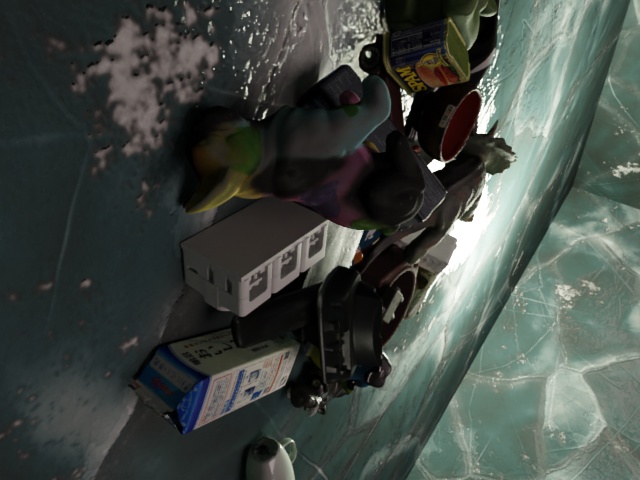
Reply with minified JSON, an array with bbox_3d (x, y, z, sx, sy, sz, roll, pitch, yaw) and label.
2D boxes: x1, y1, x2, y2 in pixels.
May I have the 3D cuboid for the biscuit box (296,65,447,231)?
[{"bbox_3d":[0.063,-0.109,0.647,0.202,0.059,0.063,51,58,-11],"label":"biscuit box"}]

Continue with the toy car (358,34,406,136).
[{"bbox_3d":[0.090,-0.174,0.735,0.089,0.053,0.202,-13,96,-56],"label":"toy car"}]

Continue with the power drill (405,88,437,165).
[{"bbox_3d":[0.149,-0.185,0.846,0.232,0.086,0.207,-25,130,-53],"label":"power drill"}]

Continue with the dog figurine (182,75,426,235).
[{"bbox_3d":[-0.026,-0.060,0.534,0.219,0.108,0.191,-28,105,-10],"label":"dog figurine"}]

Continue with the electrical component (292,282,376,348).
[{"bbox_3d":[0.026,0.110,0.840,0.134,0.115,0.058,-40,146,-37],"label":"electrical component"}]

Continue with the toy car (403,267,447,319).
[{"bbox_3d":[0.227,0.088,1.222,0.201,0.074,0.056,-56,153,-15],"label":"toy car"}]

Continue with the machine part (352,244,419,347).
[{"bbox_3d":[0.100,0.118,1.012,0.201,0.087,0.200,-30,137,-50],"label":"machine part"}]

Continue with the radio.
[{"bbox_3d":[-0.002,-0.002,0.746,0.131,0.073,0.229,3,111,-62],"label":"radio"}]

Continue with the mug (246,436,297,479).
[{"bbox_3d":[-0.080,0.389,0.934,0.109,0.081,0.107,-34,133,-36],"label":"mug"}]

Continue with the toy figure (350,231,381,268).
[{"bbox_3d":[0.056,0.004,0.865,0.154,0.064,0.058,-51,-177,-18],"label":"toy figure"}]

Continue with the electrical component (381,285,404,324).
[{"bbox_3d":[0.117,0.108,0.915,0.063,0.021,0.094,-62,151,-5],"label":"electrical component"}]

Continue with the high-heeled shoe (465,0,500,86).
[{"bbox_3d":[0.242,-0.346,0.846,0.145,0.086,0.248,-24,118,-76],"label":"high-heeled shoe"}]

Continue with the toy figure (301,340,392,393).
[{"bbox_3d":[0.039,0.194,0.877,0.082,0.180,0.089,-31,117,-31],"label":"toy figure"}]

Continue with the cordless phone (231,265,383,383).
[{"bbox_3d":[-0.017,0.124,0.679,0.184,0.089,0.146,-16,119,-23],"label":"cordless phone"}]

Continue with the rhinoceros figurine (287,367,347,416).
[{"bbox_3d":[0.007,0.267,1.001,0.112,0.073,0.190,-57,156,10],"label":"rhinoceros figurine"}]

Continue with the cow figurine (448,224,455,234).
[{"bbox_3d":[0.243,-0.022,1.148,0.127,0.086,0.194,-39,146,-50],"label":"cow figurine"}]

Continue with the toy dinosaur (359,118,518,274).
[{"bbox_3d":[0.222,-0.083,0.950,0.405,0.131,0.192,-42,160,-40],"label":"toy dinosaur"}]

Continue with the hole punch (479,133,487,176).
[{"bbox_3d":[0.340,-0.180,1.184,0.116,0.092,0.142,-23,129,-57],"label":"hole punch"}]

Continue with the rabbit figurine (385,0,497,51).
[{"bbox_3d":[0.184,-0.343,0.729,0.159,0.121,0.170,18,79,-50],"label":"rabbit figurine"}]
